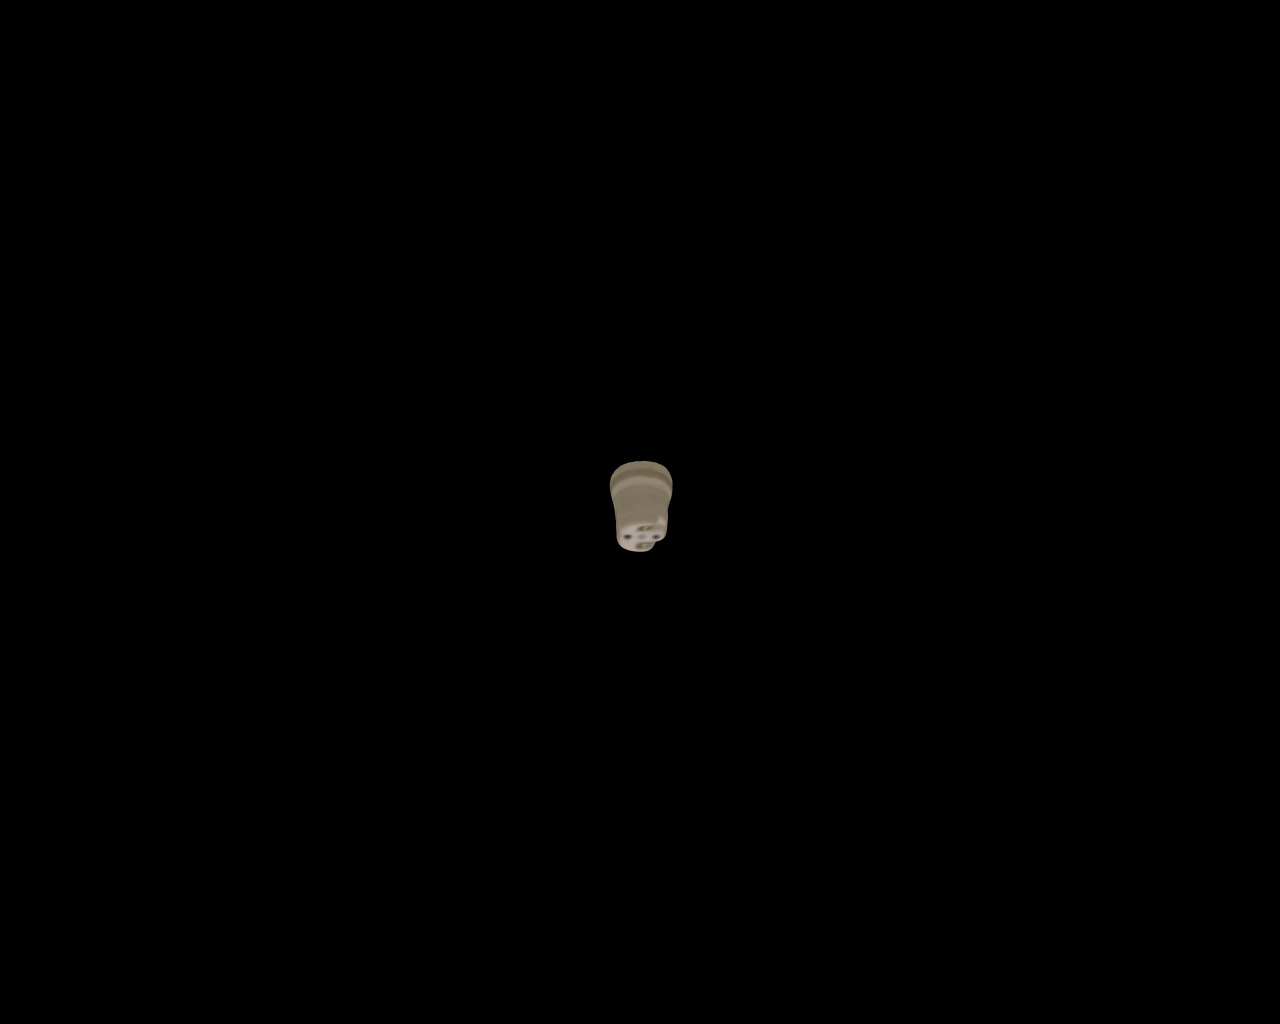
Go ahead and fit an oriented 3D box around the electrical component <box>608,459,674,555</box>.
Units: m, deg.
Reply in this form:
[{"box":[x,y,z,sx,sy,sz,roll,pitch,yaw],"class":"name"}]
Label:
[{"box":[0.001,-0.003,0.650,0.040,0.046,0.040,0,-37,0],"class":"electrical component"}]
